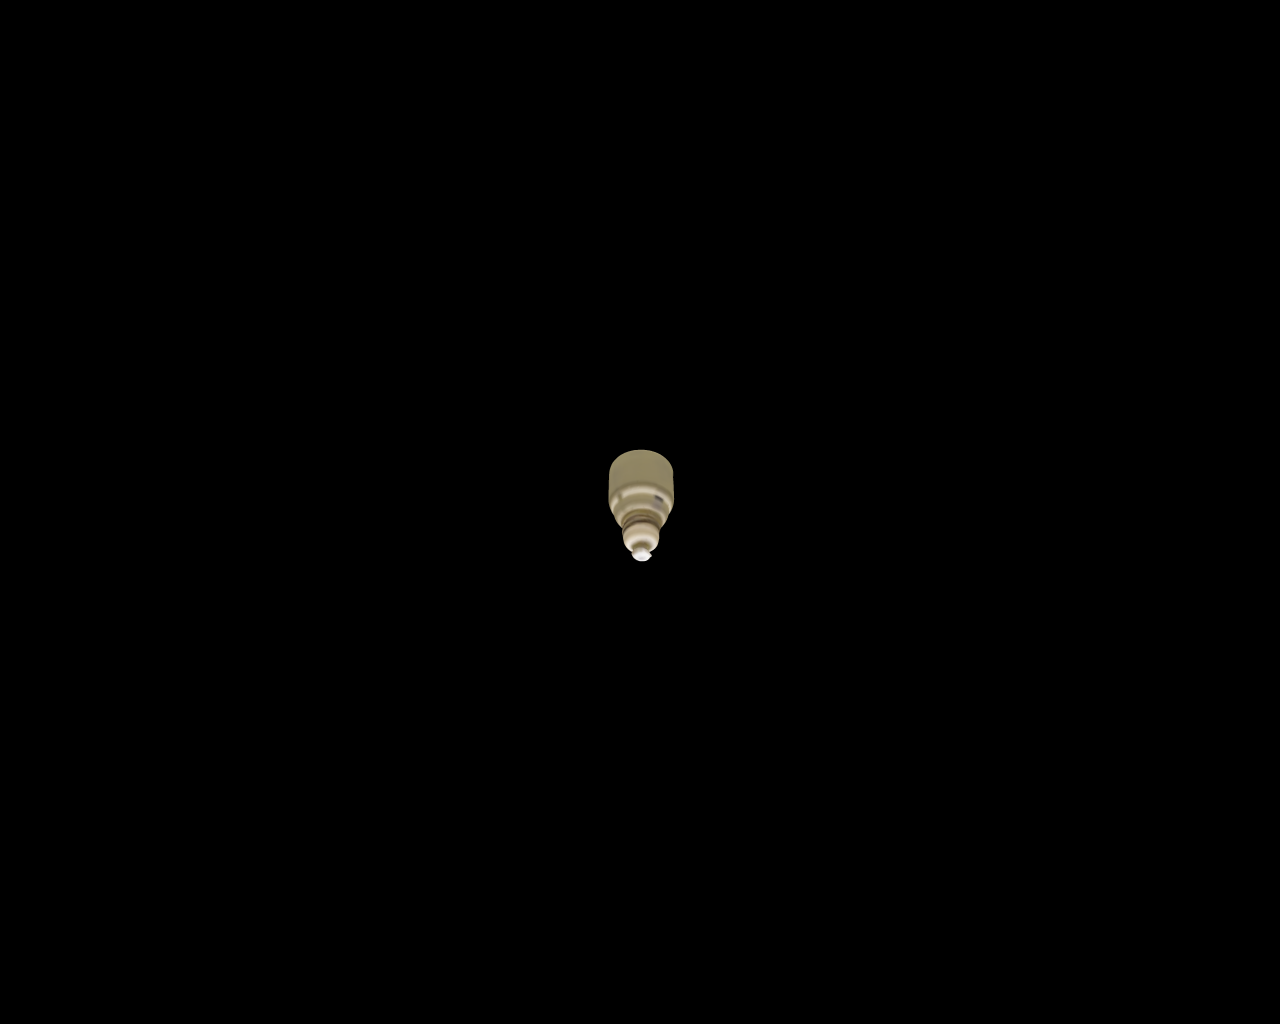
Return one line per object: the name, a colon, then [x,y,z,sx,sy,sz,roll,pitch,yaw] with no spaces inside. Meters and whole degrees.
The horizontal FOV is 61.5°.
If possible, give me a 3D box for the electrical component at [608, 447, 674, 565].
electrical component: [0.001,-0.003,0.650,0.040,0.078,0.040,0,-40,0]
